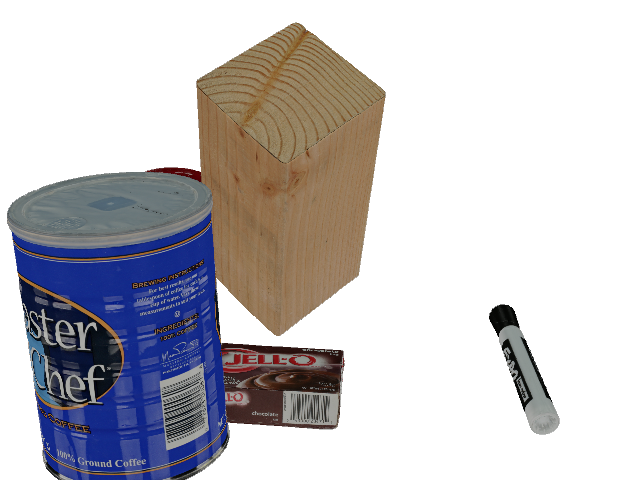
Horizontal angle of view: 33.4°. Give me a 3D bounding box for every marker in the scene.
[{"bbox_3d":[0.134,0.082,0.714,0.020,0.020,0.121,0,32,-6],"label":"marker"}]

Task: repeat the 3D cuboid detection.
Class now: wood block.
[{"bbox_3d":[-0.025,-0.036,0.756,0.090,0.090,0.206,-35,-26,-25],"label":"wood block"}]

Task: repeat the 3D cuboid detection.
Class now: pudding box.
[{"bbox_3d":[-0.037,0.123,0.914,0.113,0.039,0.090,5,18,2],"label":"pudding box"}]

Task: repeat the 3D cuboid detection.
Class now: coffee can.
[{"bbox_3d":[-0.103,0.045,0.562,0.103,0.140,0.103,-2,20,1],"label":"coffee can"}]

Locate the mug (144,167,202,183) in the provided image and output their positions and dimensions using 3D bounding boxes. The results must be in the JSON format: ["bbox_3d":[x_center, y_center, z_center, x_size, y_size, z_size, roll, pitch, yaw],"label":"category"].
[{"bbox_3d":[-0.161,-0.029,1.161,0.093,0.081,0.117,-3,29,-20],"label":"mug"}]
